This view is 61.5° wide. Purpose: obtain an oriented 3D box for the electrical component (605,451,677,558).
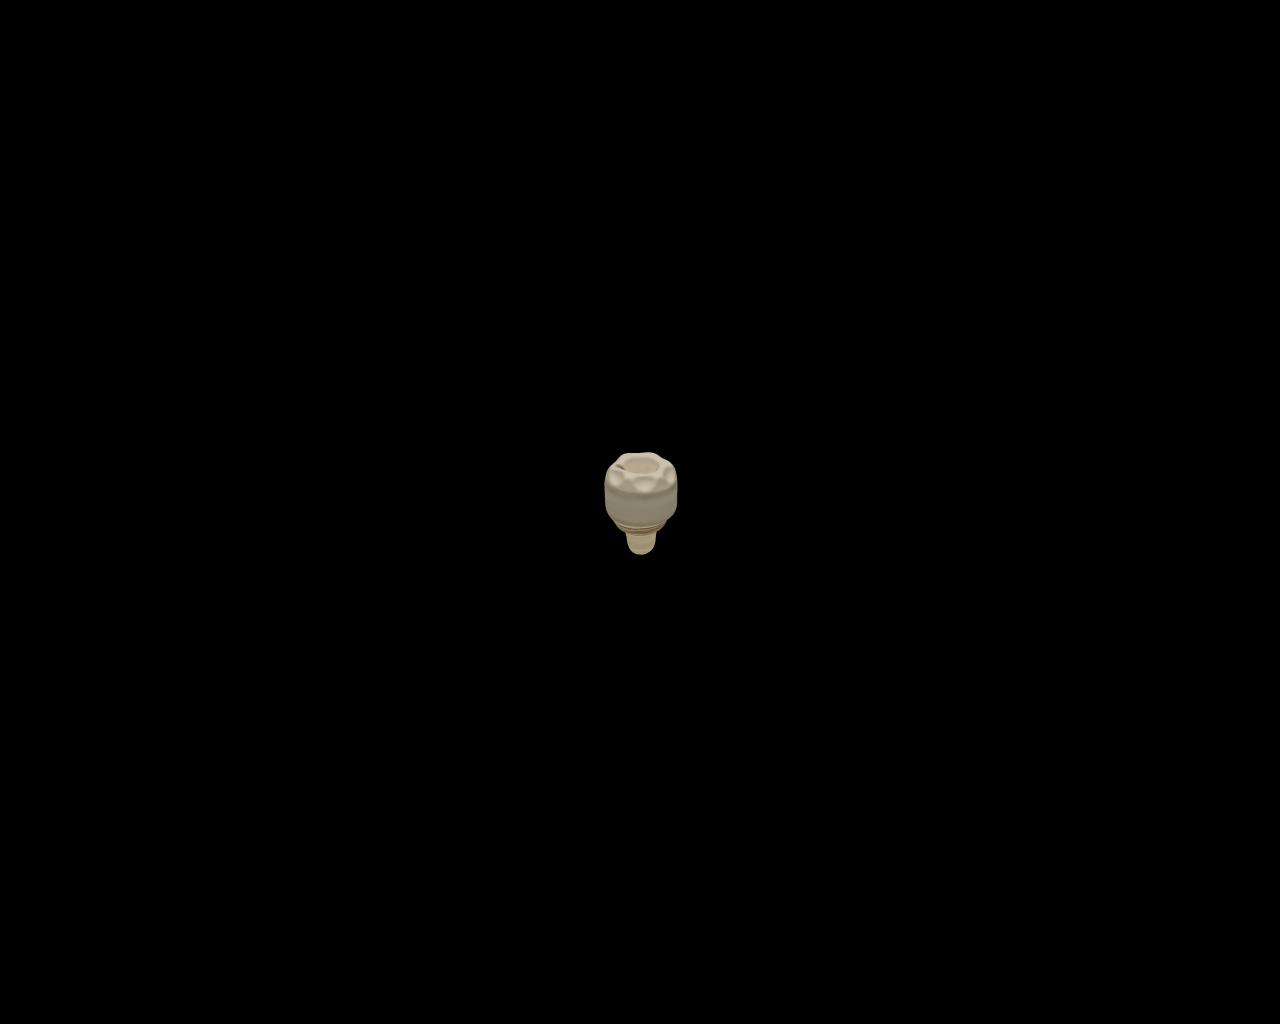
[{"bbox_3d":[0.001,-0.003,0.650,0.043,0.062,0.043,0,30,0],"label":"electrical component"}]
